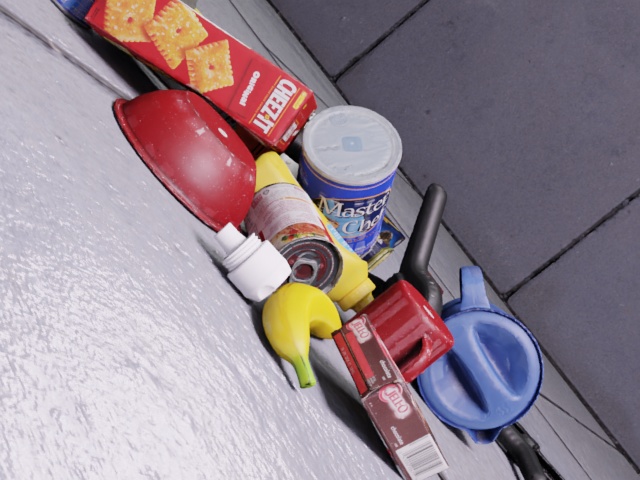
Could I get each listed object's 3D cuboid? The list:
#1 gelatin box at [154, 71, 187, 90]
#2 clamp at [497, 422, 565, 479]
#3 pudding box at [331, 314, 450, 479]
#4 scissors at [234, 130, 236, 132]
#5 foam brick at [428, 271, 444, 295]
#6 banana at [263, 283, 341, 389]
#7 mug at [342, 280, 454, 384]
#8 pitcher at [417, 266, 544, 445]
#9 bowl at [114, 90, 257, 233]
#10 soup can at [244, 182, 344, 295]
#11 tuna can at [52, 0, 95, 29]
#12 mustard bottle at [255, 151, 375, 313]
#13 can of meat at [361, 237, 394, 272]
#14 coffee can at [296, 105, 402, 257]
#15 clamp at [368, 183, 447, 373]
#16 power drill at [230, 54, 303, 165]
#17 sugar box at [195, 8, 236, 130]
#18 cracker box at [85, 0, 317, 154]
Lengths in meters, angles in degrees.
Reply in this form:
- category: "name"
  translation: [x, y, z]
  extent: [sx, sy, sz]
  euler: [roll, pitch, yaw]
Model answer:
- category: "gelatin box"
  translation: [-0.161, -0.213, 1.196]
  extent: [0.073, 0.030, 0.089]
  euler: [47, 34, -21]
- category: "clamp"
  translation: [0.262, 0.271, 1.335]
  extent: [0.120, 0.039, 0.171]
  euler: [45, 10, -36]
- category: "pudding box"
  translation: [0.055, 0.128, 0.854]
  extent: [0.113, 0.039, 0.090]
  euler: [63, 1, -34]
- category: "scissors"
  translation: [-0.071, -0.084, 1.246]
  extent: [0.201, 0.016, 0.096]
  euler: [42, 14, -37]
- category: "foam brick"
  translation: [0.101, 0.067, 1.266]
  extent: [0.053, 0.078, 0.051]
  euler: [51, 8, 5]
- category: "banana"
  translation: [-0.015, 0.067, 0.860]
  extent: [0.197, 0.037, 0.069]
  euler: [-39, 113, -79]
- category: "mug"
  translation: [0.074, 0.097, 1.003]
  extent: [0.093, 0.081, 0.117]
  euler: [47, 10, -19]
- category: "pitcher"
  translation: [0.178, 0.120, 1.235]
  extent: [0.145, 0.149, 0.242]
  euler: [39, 6, 1]
- category: "bowl"
  translation: [-0.106, -0.079, 0.940]
  extent: [0.162, 0.055, 0.162]
  euler: [48, 10, -12]
- category: "soup can"
  translation: [-0.026, 0.001, 0.958]
  extent: [0.068, 0.068, 0.102]
  euler: [43, 11, -35]
- category: "tuna can"
  translation: [-0.242, -0.248, 1.035]
  extent: [0.086, 0.034, 0.086]
  euler: [48, 9, -11]
- category: "mustard bottle"
  translation: [-0.007, 0.002, 1.066]
  extent: [0.191, 0.058, 0.096]
  euler: [50, -4, 2]
- category: "can of meat"
  translation: [0.039, 0.001, 1.301]
  extent: [0.084, 0.057, 0.102]
  euler: [49, 9, 6]
- category: "coffee can"
  translation: [0.025, -0.058, 1.133]
  extent: [0.103, 0.102, 0.140]
  euler: [55, -25, 27]
- category: "clamp"
  translation: [0.080, 0.056, 1.152]
  extent: [0.036, 0.165, 0.210]
  euler: [28, 44, -33]
- category: "power drill"
  translation: [-0.023, -0.129, 1.258]
  extent: [0.187, 0.057, 0.184]
  euler: [27, 34, -26]
- category: "sugar box"
  translation: [-0.115, -0.191, 1.306]
  extent: [0.176, 0.048, 0.093]
  euler: [43, 32, -20]
- category: "cracker box"
  translation: [-0.110, -0.171, 1.048]
  extent: [0.213, 0.072, 0.164]
  euler: [35, 3, 0]
